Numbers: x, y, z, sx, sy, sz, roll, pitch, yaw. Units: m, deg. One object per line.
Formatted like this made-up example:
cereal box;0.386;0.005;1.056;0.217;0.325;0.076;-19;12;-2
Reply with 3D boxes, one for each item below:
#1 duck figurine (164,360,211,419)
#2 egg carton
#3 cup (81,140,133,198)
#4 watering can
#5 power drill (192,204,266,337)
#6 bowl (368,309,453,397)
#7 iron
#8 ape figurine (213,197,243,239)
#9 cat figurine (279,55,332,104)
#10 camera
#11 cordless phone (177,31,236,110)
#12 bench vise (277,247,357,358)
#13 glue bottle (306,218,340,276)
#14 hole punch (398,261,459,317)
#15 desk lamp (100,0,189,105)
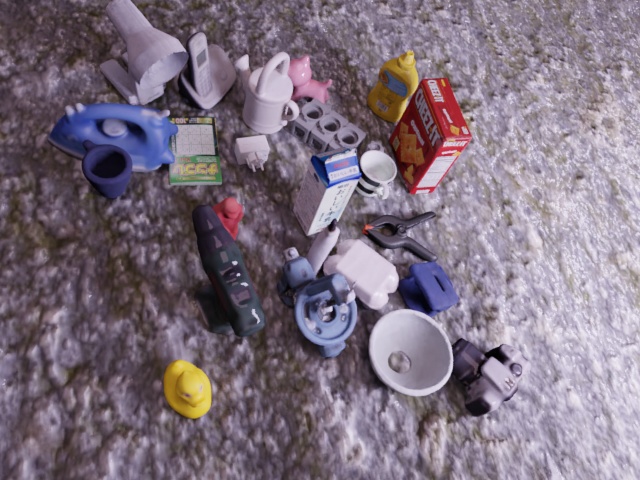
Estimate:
duck figurine;-0.224;0.246;0.973;0.078;0.086;0.104;-26;71;-25
egg carton;0.084;0.069;1.160;0.150;0.069;0.107;37;60;7
cup;-0.421;-0.134;1.122;0.117;0.095;0.092;44;61;11
watering can;-0.117;-0.334;1.253;0.173;0.194;0.101;21;59;-3
power drill;-0.172;0.076;1.007;0.076;0.208;0.229;-22;70;-24
bowl;0.163;0.222;1.094;0.167;0.074;0.167;6;61;-11
iron;-0.418;-0.227;1.146;0.259;0.141;0.118;4;61;-13
ape figurine;-0.183;-0.051;1.142;0.076;0.092;0.078;45;61;11
cat figurine;-0.033;-0.376;1.343;0.128;0.117;0.067;20;59;-3
camera;0.317;0.244;1.108;0.136;0.100;0.143;45;61;11
cordless phone;-0.245;-0.392;1.256;0.094;0.185;0.148;29;59;2
bench vise;-0.012;0.099;1.031;0.207;0.219;0.122;42;60;10
glue bottle;0.010;0.004;1.115;0.037;0.173;0.078;32;59;4
hole punch;0.227;0.095;1.170;0.101;0.091;0.108;-20;69;-23
desk lamp;-0.377;-0.383;1.200;0.118;0.213;0.203;-38;76;-28
